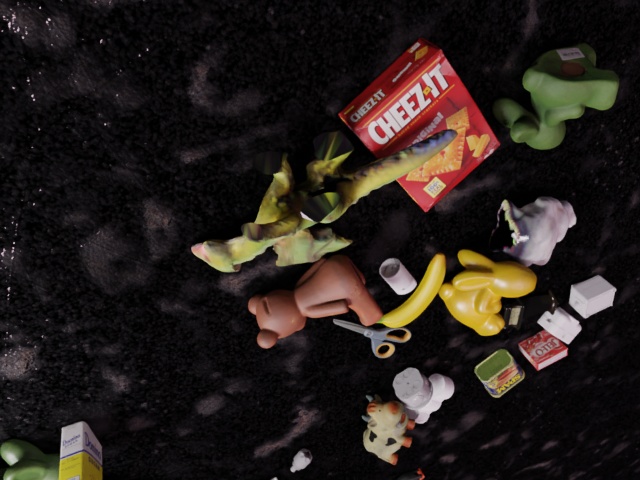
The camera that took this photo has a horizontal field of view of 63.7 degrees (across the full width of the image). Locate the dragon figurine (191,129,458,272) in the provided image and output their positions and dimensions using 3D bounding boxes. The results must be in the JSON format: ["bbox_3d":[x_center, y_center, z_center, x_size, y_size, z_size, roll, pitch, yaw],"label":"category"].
[{"bbox_3d":[0.002,-0.039,0.781,0.411,0.124,0.238,-16,157,-5],"label":"dragon figurine"}]

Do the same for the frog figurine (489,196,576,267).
[{"bbox_3d":[0.424,-0.017,0.983,0.159,0.124,0.136,-3,105,-8],"label":"frog figurine"}]
